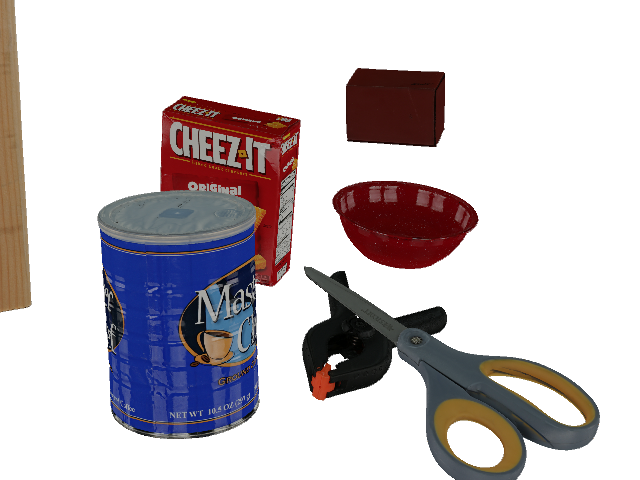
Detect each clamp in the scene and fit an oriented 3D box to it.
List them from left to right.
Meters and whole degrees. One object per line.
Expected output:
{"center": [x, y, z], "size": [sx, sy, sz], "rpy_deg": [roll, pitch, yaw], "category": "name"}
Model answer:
{"center": [0.027, 0.082, 0.966], "size": [0.120, 0.039, 0.171], "rpy_deg": [20, 30, 28], "category": "clamp"}

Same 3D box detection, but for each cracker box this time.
{"center": [-0.119, -0.060, 1.357], "size": [0.164, 0.214, 0.072], "rpy_deg": [13, 29, 15], "category": "cracker box"}

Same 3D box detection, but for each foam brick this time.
{"center": [0.064, -0.113, 0.902], "size": [0.078, 0.051, 0.053], "rpy_deg": [5, 26, 14], "category": "foam brick"}

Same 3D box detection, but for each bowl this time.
{"center": [0.090, -0.013, 1.183], "size": [0.162, 0.055, 0.162], "rpy_deg": [5, 25, -3], "category": "bowl"}

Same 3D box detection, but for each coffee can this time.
{"center": [-0.093, 0.047, 0.716], "size": [0.103, 0.140, 0.103], "rpy_deg": [0, 18, 0], "category": "coffee can"}

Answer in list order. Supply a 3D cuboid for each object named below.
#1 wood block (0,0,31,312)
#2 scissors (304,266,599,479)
{"center": [-0.222, -0.065, 0.600], "size": [0.090, 0.206, 0.090], "rpy_deg": [-9, 27, -27], "category": "wood block"}
{"center": [0.048, 0.071, 0.575], "size": [0.202, 0.016, 0.096], "rpy_deg": [21, 42, 29], "category": "scissors"}
